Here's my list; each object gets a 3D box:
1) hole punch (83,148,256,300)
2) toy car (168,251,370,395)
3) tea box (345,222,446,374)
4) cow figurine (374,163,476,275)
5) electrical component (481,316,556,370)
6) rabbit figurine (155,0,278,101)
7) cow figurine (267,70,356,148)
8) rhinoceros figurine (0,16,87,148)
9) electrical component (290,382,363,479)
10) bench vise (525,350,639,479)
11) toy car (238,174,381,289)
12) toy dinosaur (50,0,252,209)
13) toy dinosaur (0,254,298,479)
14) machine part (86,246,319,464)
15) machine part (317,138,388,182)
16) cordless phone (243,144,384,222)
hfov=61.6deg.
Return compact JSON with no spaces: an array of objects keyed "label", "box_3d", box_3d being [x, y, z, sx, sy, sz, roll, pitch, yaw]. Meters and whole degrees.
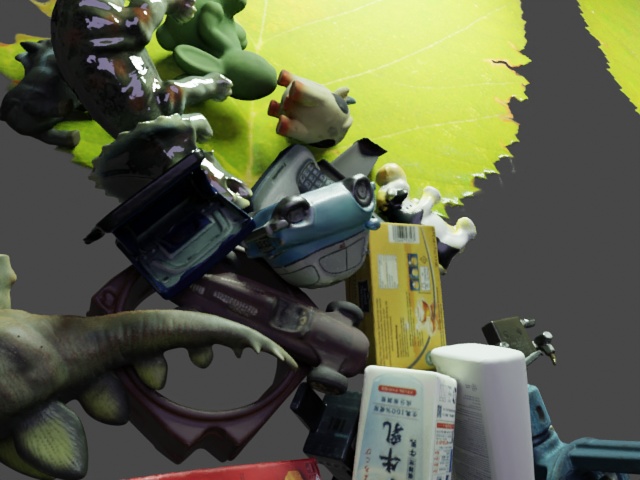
[{"label":"hole punch","box_3d":[-0.133,-0.016,0.492,0.142,0.116,0.092,-44,110,-14]},{"label":"toy car","box_3d":[-0.045,0.071,0.504,0.202,0.053,0.089,26,55,-7]},{"label":"tea box","box_3d":[0.086,0.068,0.628,0.098,0.068,0.169,4,78,-24]},{"label":"cow figurine","box_3d":[0.127,-0.028,0.747,0.167,0.068,0.098,43,58,9]},{"label":"electrical component","box_3d":[0.261,0.136,0.707,0.102,0.045,0.078,1,60,-24]},{"label":"rabbit figurine","box_3d":[-0.137,-0.261,0.747,0.159,0.121,0.170,-34,74,-30]},{"label":"cow figurine","box_3d":[-0.004,-0.179,0.740,0.127,0.085,0.195,19,18,-18]},{"label":"rhinoceros figurine","box_3d":[-0.321,-0.198,0.662,0.112,0.073,0.190,12,56,-4]},{"label":"electrical component","box_3d":[0.020,0.184,0.529,0.075,0.048,0.119,-60,136,-40]},{"label":"bench vise","box_3d":[0.273,0.226,0.543,0.129,0.240,0.223,-5,77,-30]},{"label":"toy car","box_3d":[-0.001,-0.002,0.560,0.161,0.109,0.103,-26,94,-47]},{"label":"toy dinosaur","box_3d":[-0.220,-0.195,0.601,0.192,0.131,0.404,-41,105,-47]},{"label":"toy dinosaur","box_3d":[-0.260,0.106,0.413,0.472,0.105,0.198,-15,88,-7]},{"label":"machine part","box_3d":[-0.113,0.099,0.542,0.201,0.087,0.201,43,51,7]},{"label":"machine part","box_3d":[0.040,-0.102,0.774,0.084,0.039,0.139,37,53,10]},{"label":"cordless phone","box_3d":[-0.004,-0.018,0.672,0.184,0.088,0.146,35,51,-4]}]
